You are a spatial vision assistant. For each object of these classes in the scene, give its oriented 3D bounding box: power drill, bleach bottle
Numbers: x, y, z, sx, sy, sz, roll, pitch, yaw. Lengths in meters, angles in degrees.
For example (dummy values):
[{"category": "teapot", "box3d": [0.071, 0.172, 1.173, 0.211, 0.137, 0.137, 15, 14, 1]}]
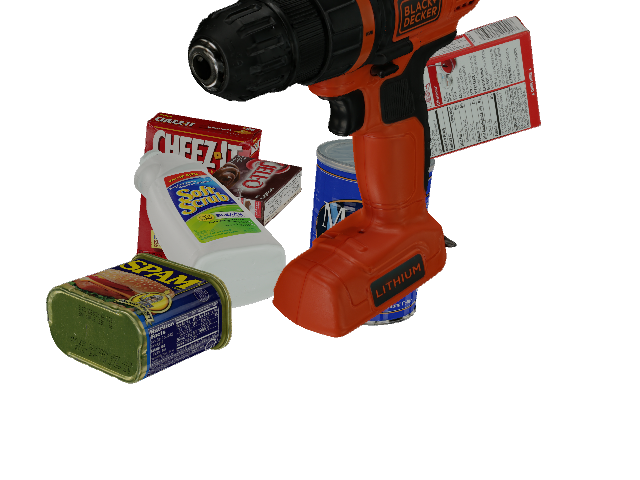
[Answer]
[{"category": "power drill", "box3d": [0.013, -0.048, 0.531, 0.057, 0.188, 0.184, 27, 41, 35]}, {"category": "bleach bottle", "box3d": [-0.132, -0.025, 1.070, 0.102, 0.068, 0.251, -10, 34, -28]}]

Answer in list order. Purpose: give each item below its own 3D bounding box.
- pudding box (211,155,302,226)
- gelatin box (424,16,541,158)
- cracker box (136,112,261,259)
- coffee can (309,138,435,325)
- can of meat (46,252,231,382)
[{"category": "pudding box", "box3d": [-0.083, -0.061, 1.273, 0.090, 0.039, 0.113, 11, 31, 19]}, {"category": "gelatin box", "box3d": [0.098, -0.101, 0.712, 0.089, 0.073, 0.030, -17, 35, 0]}, {"category": "cracker box", "box3d": [-0.185, -0.072, 1.613, 0.164, 0.214, 0.072, 10, 20, 6]}, {"category": "coffee can", "box3d": [0.042, -0.010, 0.943, 0.103, 0.140, 0.103, 5, 19, -2]}, {"category": "can of meat", "box3d": [-0.127, 0.053, 0.742, 0.102, 0.057, 0.083, 16, 24, 36]}]
